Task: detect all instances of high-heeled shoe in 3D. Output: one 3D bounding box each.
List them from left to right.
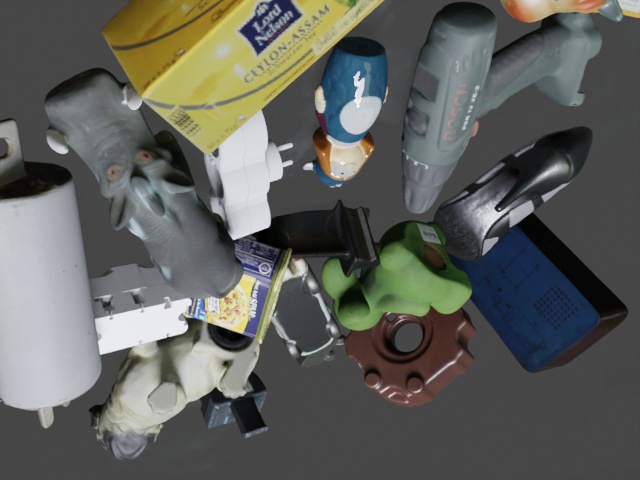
[{"bbox_3d":[0.230,-0.056,0.672,0.145,0.086,0.248,-40,175,-13],"label":"high-heeled shoe"}]

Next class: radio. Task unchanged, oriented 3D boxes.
[{"bbox_3d":[0.274,0.055,0.726,0.073,0.230,0.131,1,133,-36],"label":"radio"}]

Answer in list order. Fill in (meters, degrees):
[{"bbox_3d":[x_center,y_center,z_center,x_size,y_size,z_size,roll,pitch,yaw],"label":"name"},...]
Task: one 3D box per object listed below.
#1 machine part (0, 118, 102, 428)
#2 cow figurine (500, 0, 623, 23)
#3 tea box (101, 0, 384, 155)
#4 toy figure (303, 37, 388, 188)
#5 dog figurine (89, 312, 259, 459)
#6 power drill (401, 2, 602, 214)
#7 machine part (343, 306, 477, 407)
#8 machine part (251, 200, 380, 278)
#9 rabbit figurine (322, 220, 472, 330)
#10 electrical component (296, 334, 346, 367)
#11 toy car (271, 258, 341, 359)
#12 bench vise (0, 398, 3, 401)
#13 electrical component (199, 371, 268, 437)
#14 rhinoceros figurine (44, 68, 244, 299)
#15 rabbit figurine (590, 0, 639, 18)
[{"bbox_3d":[-0.208,0.034,0.390,0.079,0.079,0.243,-13,120,-30],"label":"machine part"},{"bbox_3d":[0.222,-0.257,0.426,0.195,0.127,0.085,-48,140,11],"label":"cow figurine"},{"bbox_3d":[-0.046,-0.149,0.343,0.169,0.098,0.068,-42,144,4],"label":"tea box"},{"bbox_3d":[0.022,-0.103,0.488,0.064,0.058,0.154,11,135,1],"label":"toy figure"},{"bbox_3d":[-0.159,0.157,0.602,0.172,0.121,0.190,-5,147,-33],"label":"dog figurine"},{"bbox_3d":[0.176,-0.145,0.562,0.207,0.086,0.231,-21,141,-11],"label":"power drill"},{"bbox_3d":[0.118,0.130,0.731,0.179,0.179,0.056,-40,141,4],"label":"machine part"},{"bbox_3d":[-0.001,-0.002,0.572,0.139,0.084,0.039,0,162,-25],"label":"machine part"},{"bbox_3d":[0.077,0.066,0.670,0.159,0.121,0.170,-1,145,-49],"label":"rabbit figurine"},{"bbox_3d":[-0.006,0.157,0.776,0.094,0.021,0.063,4,128,-43],"label":"electrical component"},{"bbox_3d":[-0.028,0.083,0.650,0.073,0.056,0.201,-27,142,-4],"label":"toy car"},{"bbox_3d":[-0.297,0.102,0.375,0.129,0.223,0.240,-5,163,-31],"label":"bench vise"},{"bbox_3d":[-0.104,0.193,0.652,0.075,0.119,0.047,-10,135,-36],"label":"electrical component"},{"bbox_3d":[-0.124,-0.031,0.391,0.073,0.112,0.190,-29,124,-4],"label":"rhinoceros figurine"},{"bbox_3d":[0.363,-0.295,0.506,0.173,0.163,0.121,-41,135,-26],"label":"rabbit figurine"}]
